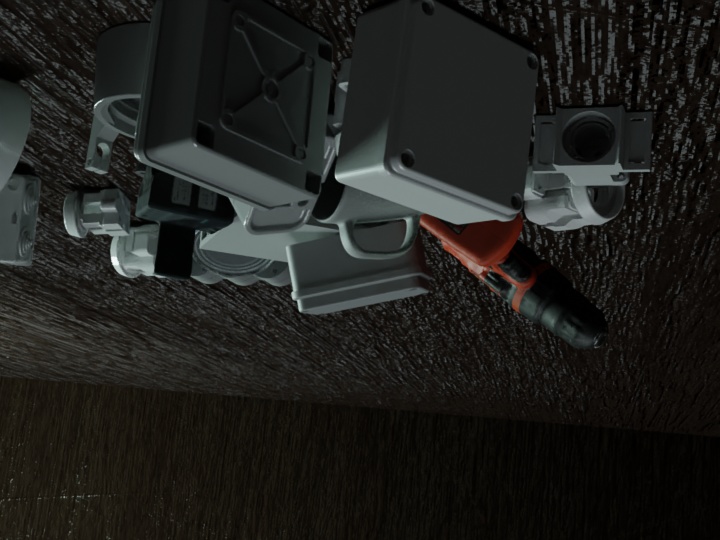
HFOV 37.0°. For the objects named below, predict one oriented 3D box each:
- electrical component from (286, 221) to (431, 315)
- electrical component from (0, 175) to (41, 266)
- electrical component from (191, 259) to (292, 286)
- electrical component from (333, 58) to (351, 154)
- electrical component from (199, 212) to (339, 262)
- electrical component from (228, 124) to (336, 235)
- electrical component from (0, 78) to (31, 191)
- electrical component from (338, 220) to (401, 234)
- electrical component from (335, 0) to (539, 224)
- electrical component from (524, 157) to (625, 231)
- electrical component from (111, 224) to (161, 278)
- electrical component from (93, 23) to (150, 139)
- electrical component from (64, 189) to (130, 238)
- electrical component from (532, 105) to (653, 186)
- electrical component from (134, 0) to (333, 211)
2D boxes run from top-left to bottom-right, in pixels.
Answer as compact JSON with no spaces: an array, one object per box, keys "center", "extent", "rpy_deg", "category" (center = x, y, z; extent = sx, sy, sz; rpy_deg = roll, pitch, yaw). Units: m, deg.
[{"center":[0.000,0.000,0.928],"extent":[0.113,0.057,0.078],"rpy_deg":[-12,173,10],"category":"electrical component"},{"center":[-0.360,-0.052,1.030],"extent":[0.100,0.099,0.048],"rpy_deg":[6,180,-1],"category":"electrical component"},{"center":[-0.139,-0.016,1.177],"extent":[0.138,0.052,0.074],"rpy_deg":[2,166,20],"category":"electrical component"},{"center":[0.013,-0.102,0.728],"extent":[0.058,0.057,0.078],"rpy_deg":[-1,165,30],"category":"electrical component"},{"center":[-0.080,-0.056,0.951],"extent":[0.089,0.061,0.150],"rpy_deg":[9,167,-19],"category":"electrical component"},{"center":[-0.061,-0.080,0.779],"extent":[0.054,0.059,0.095],"rpy_deg":[-7,140,-32],"category":"electrical component"},{"center":[-0.297,-0.099,0.784],"extent":[0.108,0.108,0.060],"rpy_deg":[-6,156,43],"category":"electrical component"},{"center":[0.009,-0.047,0.992],"extent":[0.079,0.043,0.077],"rpy_deg":[13,166,-25],"category":"electrical component"},{"center":[0.048,-0.092,0.640],"extent":[0.109,0.108,0.056],"rpy_deg":[17,166,-38],"category":"electrical component"},{"center":[0.166,-0.062,0.829],"extent":[0.078,0.058,0.057],"rpy_deg":[18,165,-40],"category":"electrical component"},{"center":[-0.239,-0.021,1.198],"extent":[0.057,0.058,0.078],"rpy_deg":[-2,165,23],"category":"electrical component"},{"center":[-0.128,-0.115,0.727],"extent":[0.108,0.060,0.108],"rpy_deg":[6,167,1],"category":"electrical component"},{"center":[-0.264,-0.057,1.081],"extent":[0.055,0.048,0.066],"rpy_deg":[-2,167,3],"category":"electrical component"},{"center":[0.166,-0.085,0.760],"extent":[0.081,0.042,0.064],"rpy_deg":[2,168,21],"category":"electrical component"},{"center":[-0.073,-0.103,0.647],"extent":[0.056,0.108,0.109],"rpy_deg":[-8,161,39],"category":"electrical component"}]
